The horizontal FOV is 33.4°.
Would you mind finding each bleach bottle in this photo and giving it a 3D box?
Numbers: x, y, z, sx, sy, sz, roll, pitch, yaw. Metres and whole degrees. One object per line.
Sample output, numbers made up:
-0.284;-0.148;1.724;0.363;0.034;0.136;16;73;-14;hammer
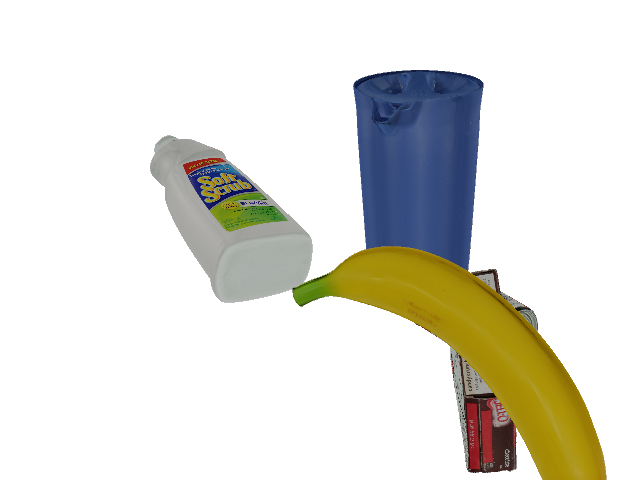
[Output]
-0.109;-0.036;1.044;0.102;0.068;0.251;-10;35;-30;bleach bottle

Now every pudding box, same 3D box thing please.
0.113;0.091;0.745;0.039;0.113;0.090;-6;-45;3;pudding box

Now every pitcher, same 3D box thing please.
0.110;-0.058;1.143;0.149;0.243;0.145;-7;22;-13;pitcher

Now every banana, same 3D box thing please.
0.081;0.061;0.551;0.198;0.070;0.037;39;21;13;banana

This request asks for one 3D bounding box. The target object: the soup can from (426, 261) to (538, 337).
0.138;0.069;0.970;0.068;0.068;0.102;0;23;-41;soup can
